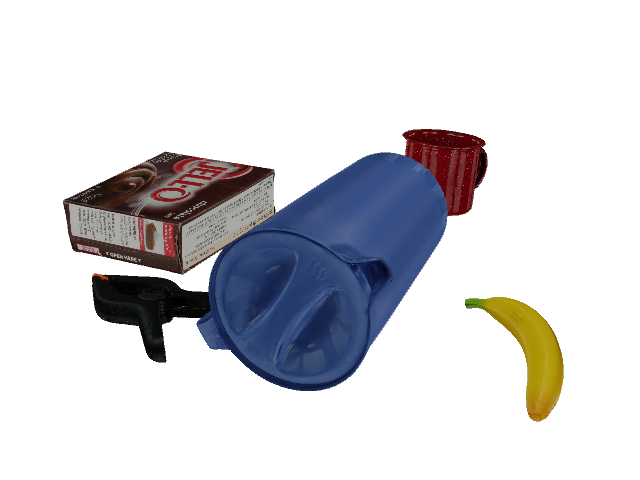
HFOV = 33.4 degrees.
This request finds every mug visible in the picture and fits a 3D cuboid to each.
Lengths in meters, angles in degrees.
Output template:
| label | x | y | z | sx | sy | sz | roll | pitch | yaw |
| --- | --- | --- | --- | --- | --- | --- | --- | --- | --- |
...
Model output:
| label | x | y | z | sx | sy | sz | roll | pitch | yaw |
| --- | --- | --- | --- | --- | --- | --- | --- | --- | --- |
| mug | 0.145 | -0.078 | 1.217 | 0.117 | 0.081 | 0.093 | -10 | 23 | -38 |

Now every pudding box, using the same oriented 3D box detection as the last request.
| label | x | y | z | sx | sy | sz | roll | pitch | yaw |
| --- | --- | --- | --- | --- | --- | --- | --- | --- | --- |
| pudding box | -0.094 | -0.021 | 0.689 | 0.090 | 0.039 | 0.113 | 10 | 27 | 27 |

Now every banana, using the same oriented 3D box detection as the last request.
| label | x | y | z | sx | sy | sz | roll | pitch | yaw |
| --- | --- | --- | --- | --- | --- | --- | --- | --- | --- |
| banana | 0.219 | 0.116 | 1.134 | 0.069 | 0.037 | 0.198 | -26 | 35 | 2 |

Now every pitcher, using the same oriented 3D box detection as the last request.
| label | x | y | z | sx | sy | sz | roll | pitch | yaw |
| --- | --- | --- | --- | --- | --- | --- | --- | --- | --- |
| pitcher | 0.012 | 0.015 | 0.888 | 0.149 | 0.145 | 0.242 | 23 | 29 | 15 |

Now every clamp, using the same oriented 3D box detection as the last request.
| label | x | y | z | sx | sy | sz | roll | pitch | yaw |
| --- | --- | --- | --- | --- | --- | --- | --- | --- | --- |
| clamp | -0.171 | 0.071 | 1.091 | 0.210 | 0.036 | 0.164 | 11 | 20 | 33 |
